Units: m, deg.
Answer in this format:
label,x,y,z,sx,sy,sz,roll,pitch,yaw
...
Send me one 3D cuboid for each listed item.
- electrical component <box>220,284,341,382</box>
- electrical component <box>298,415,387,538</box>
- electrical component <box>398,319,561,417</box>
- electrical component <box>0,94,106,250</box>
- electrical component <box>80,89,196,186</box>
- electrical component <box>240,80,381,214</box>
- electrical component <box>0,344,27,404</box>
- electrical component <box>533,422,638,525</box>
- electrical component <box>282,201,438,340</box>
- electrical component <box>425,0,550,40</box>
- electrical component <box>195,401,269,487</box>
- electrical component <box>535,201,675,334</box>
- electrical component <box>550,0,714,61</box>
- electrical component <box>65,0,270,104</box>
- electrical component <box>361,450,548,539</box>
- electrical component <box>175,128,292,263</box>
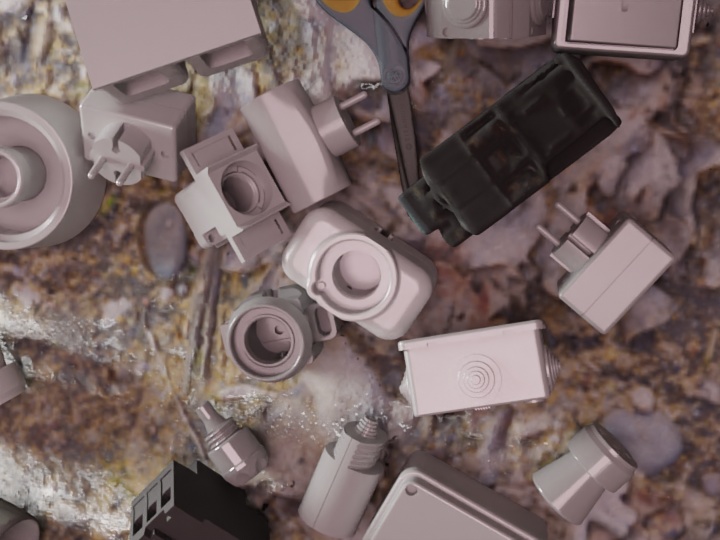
label,x,y,z,sx,sy,sz,roll,pitch,yaw
electrical component,-0.057,0.043,0.721,0.078,0.057,0.058,-11,98,10
electrical component,-0.007,0.137,0.736,0.043,0.043,0.081,24,102,4
electrical component,0.077,0.062,0.684,0.100,0.100,0.048,-10,85,10
electrical component,-0.234,-0.065,0.728,0.108,0.060,0.108,1,100,8
electrical component,-0.150,-0.081,0.698,0.066,0.076,0.047,14,136,6
electrical component,-0.026,-0.088,0.700,0.079,0.044,0.077,-26,95,12
electrical component,-0.269,0.071,0.764,0.045,0.045,0.055,-27,95,12
electrical component,0.149,0.134,0.711,0.045,0.045,0.055,44,102,0
electrical component,0.000,0.000,0.704,0.095,0.059,0.053,33,103,2
electrical component,0.077,-0.168,0.654,0.080,0.080,0.051,1,105,8
electrical component,-0.093,0.119,0.751,0.035,0.035,0.061,-37,90,13
electrical component,0.148,-0.011,0.685,0.077,0.047,0.065,40,103,1
electrical component,0.166,-0.160,0.650,0.096,0.061,0.061,6,100,8
electrical component,-0.135,-0.210,0.669,0.105,0.060,0.186,-18,86,2
electrical component,0.064,0.185,0.727,0.113,0.057,0.078,30,103,3
electrical component,-0.086,-0.046,0.705,0.064,0.042,0.081,-24,96,55
